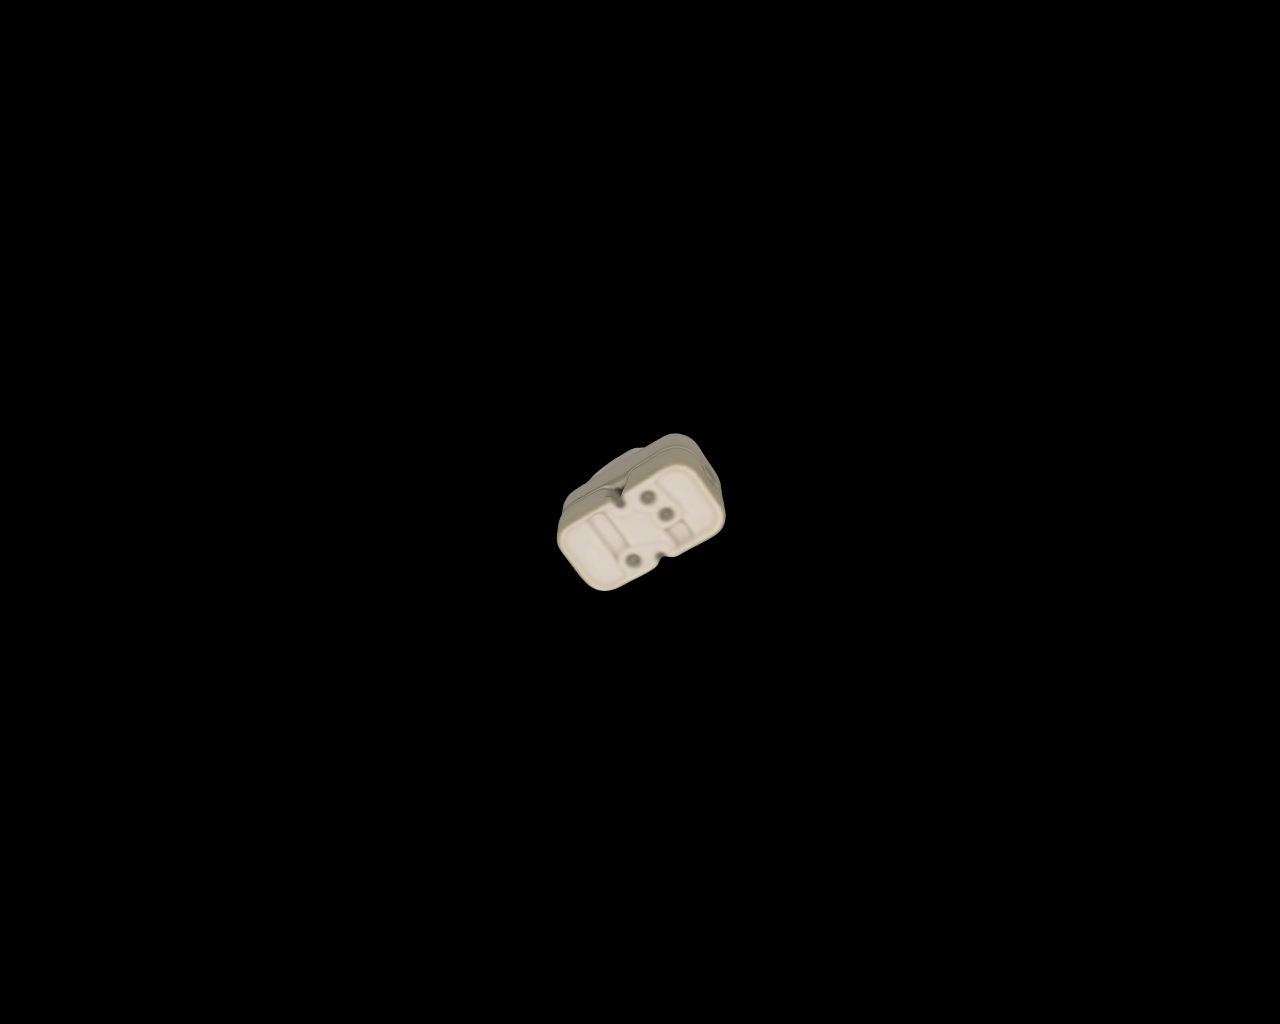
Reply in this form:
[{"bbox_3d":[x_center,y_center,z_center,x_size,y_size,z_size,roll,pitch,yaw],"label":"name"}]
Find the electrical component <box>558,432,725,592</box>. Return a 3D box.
[{"bbox_3d":[0.001,-0.003,0.650,0.095,0.053,0.059,-30,23,14],"label":"electrical component"}]
